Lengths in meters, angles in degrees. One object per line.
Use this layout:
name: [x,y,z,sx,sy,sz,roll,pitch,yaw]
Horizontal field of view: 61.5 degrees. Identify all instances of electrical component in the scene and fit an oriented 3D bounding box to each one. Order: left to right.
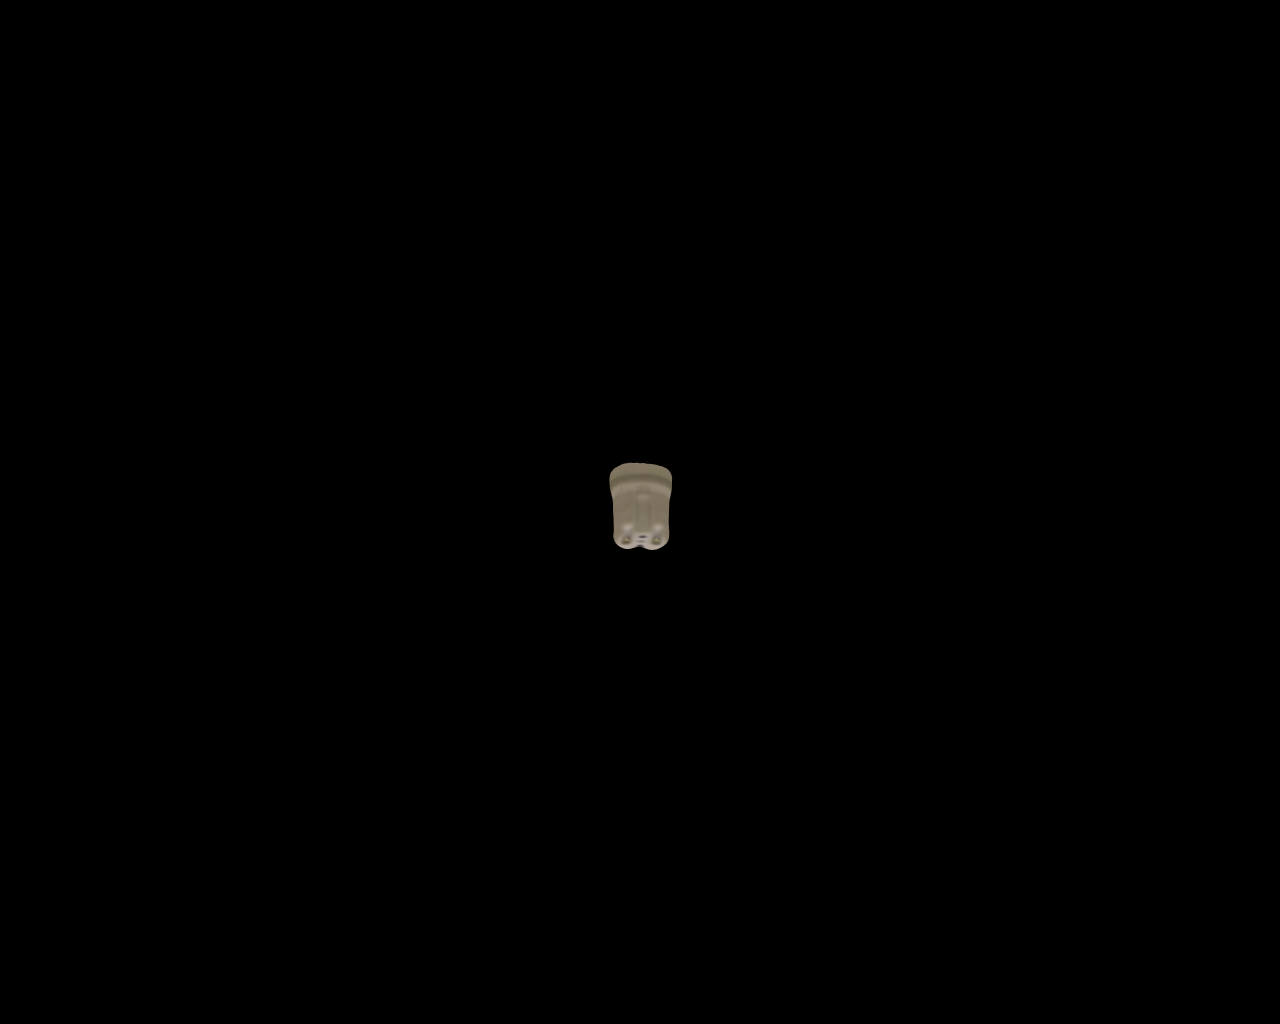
electrical component: [0.001,-0.003,0.650,0.040,0.046,0.040,0,-19,0]
